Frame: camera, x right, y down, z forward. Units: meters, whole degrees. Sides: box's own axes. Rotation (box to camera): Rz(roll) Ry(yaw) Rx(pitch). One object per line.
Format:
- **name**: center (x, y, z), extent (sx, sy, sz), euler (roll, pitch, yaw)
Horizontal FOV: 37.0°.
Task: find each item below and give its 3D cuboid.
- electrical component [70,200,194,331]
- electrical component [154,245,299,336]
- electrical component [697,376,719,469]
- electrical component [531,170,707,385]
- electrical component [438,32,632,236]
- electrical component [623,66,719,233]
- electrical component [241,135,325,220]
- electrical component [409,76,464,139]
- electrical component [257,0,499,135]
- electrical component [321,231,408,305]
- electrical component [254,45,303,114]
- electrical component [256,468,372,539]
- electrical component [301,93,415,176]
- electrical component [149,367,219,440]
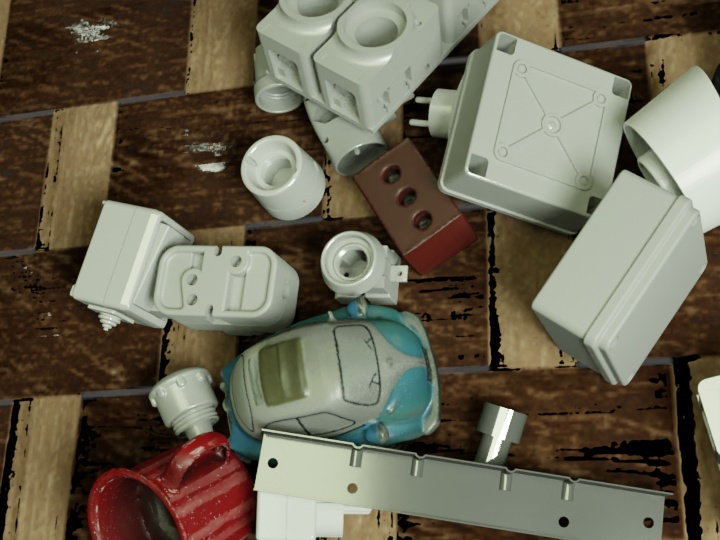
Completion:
- **electrical component**: center (-0.174, 0.003, 0.833), extent (0.061, 0.062, 0.096), euler (12, 77, 21)
- **electrical component**: center (-0.097, 0.016, 0.805), extent (0.095, 0.059, 0.053), euler (1, 73, 18)
- **electrical component**: center (0.311, 0.097, 0.645), extent (0.186, 0.060, 0.105), euler (-16, 68, 12)
- **electrical component**: center (0.170, 0.008, 0.694), extent (0.056, 0.109, 0.108), euler (33, 85, 27)
- **electrical component**: center (0.121, -0.093, 0.745), extent (0.109, 0.056, 0.108), euler (18, 77, -14)
- **electrical component**: center (0.221, -0.076, 0.710), extent (0.064, 0.099, 0.099), euler (-34, 66, 7)
- **electrical component**: center (-0.060, -0.072, 0.829), extent (0.055, 0.047, 0.055), euler (-5, 71, 16)
- **electrical component**: center (0.076, -0.115, 0.800), extent (0.079, 0.043, 0.077), euler (9, 76, 21)
- **electrical component**: center (0.023, -0.204, 0.810), extent (0.105, 0.060, 0.186), euler (32, 68, 24)
- **electrical component**: center (0.000, 0.000, 0.781), extent (0.066, 0.055, 0.048), euler (0, 73, 18)
- **electrical component**: center (-0.066, -0.155, 0.863), extent (0.040, 0.040, 0.046), euler (-15, 64, 13)
- **electrical component**: center (-0.030, 0.163, 0.735), extent (0.077, 0.065, 0.047), euler (1, 72, -2)
- **electrical component**: center (0.003, -0.124, 0.827), extent (0.079, 0.043, 0.077), euler (-27, 67, 7)
- **electrical component**: center (-0.124, 0.106, 0.794), extent (0.048, 0.048, 0.062), euler (-29, 73, 7)
